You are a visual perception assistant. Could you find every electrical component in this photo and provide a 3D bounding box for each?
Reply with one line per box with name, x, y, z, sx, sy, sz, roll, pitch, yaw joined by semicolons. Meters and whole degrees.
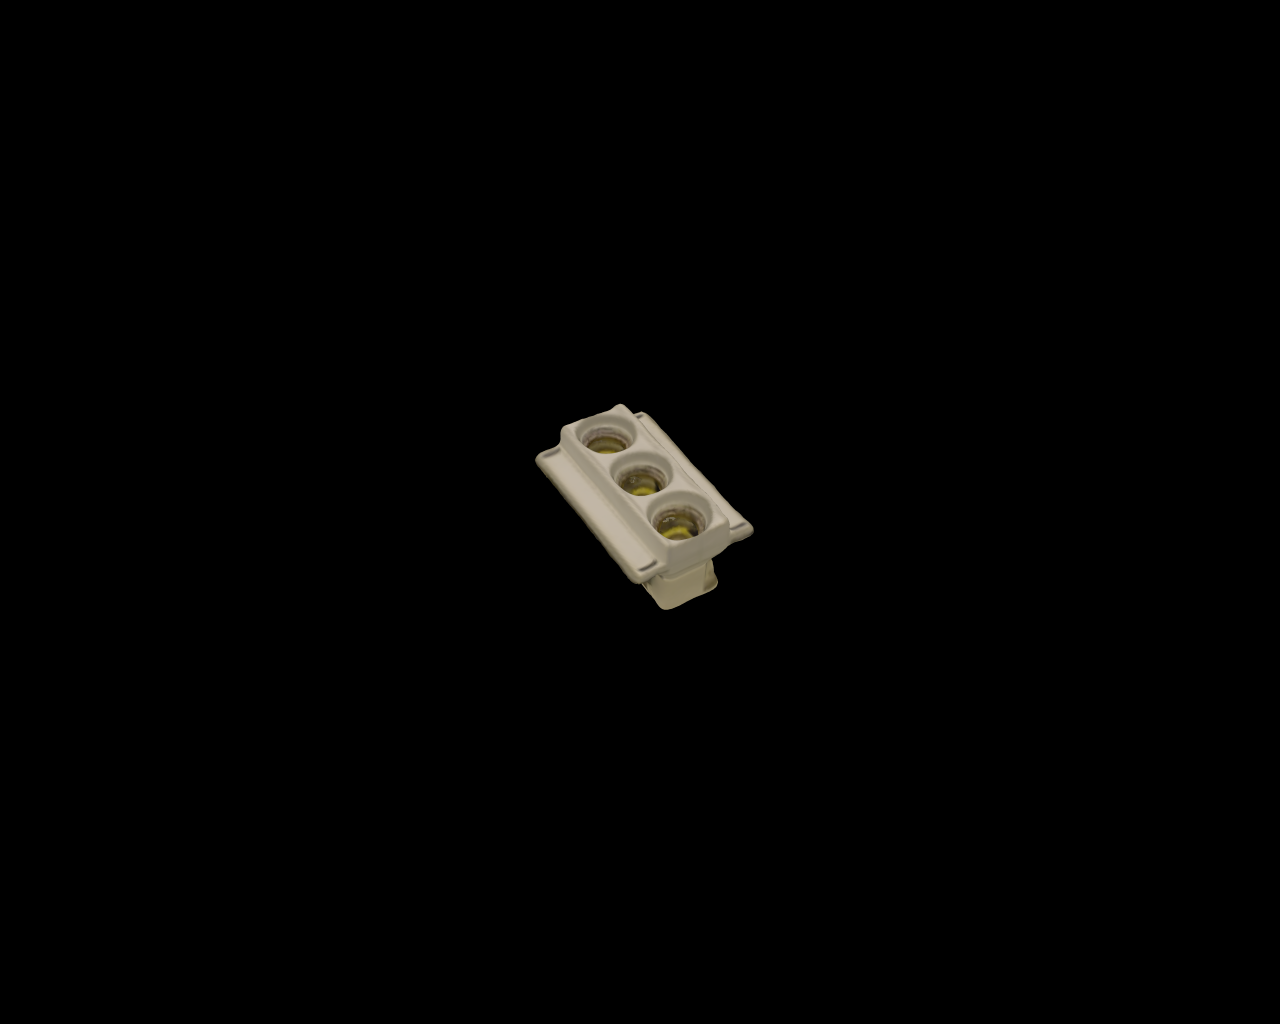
electrical component;0.001;-0.003;0.650;0.079;0.063;0.121;-24;50;-22
